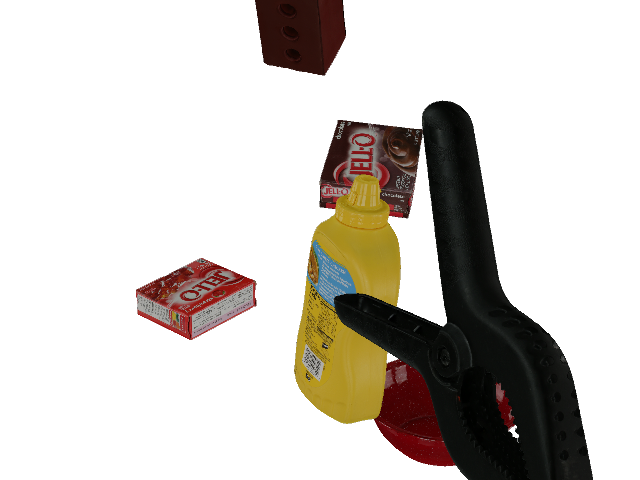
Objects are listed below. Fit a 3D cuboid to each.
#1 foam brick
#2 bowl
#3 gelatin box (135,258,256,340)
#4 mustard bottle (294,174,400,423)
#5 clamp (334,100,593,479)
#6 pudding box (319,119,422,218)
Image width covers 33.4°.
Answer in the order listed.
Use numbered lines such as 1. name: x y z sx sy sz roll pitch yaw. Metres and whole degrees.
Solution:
1. foam brick: -0.014 -0.172 0.803 0.053 0.051 0.078 13 -35 15
2. bowl: 0.120 0.177 1.069 0.162 0.055 0.162 1 24 0
3. gelatin box: -0.115 0.052 0.994 0.073 0.030 0.089 21 34 36
4. mustard bottle: 0.023 0.040 0.836 0.058 0.192 0.096 -5 27 -26
5. clamp: 0.076 0.045 0.527 0.036 0.165 0.210 -7 44 -27
6. pudding box: 0.051 -0.073 1.064 0.090 0.039 0.113 8 38 6
